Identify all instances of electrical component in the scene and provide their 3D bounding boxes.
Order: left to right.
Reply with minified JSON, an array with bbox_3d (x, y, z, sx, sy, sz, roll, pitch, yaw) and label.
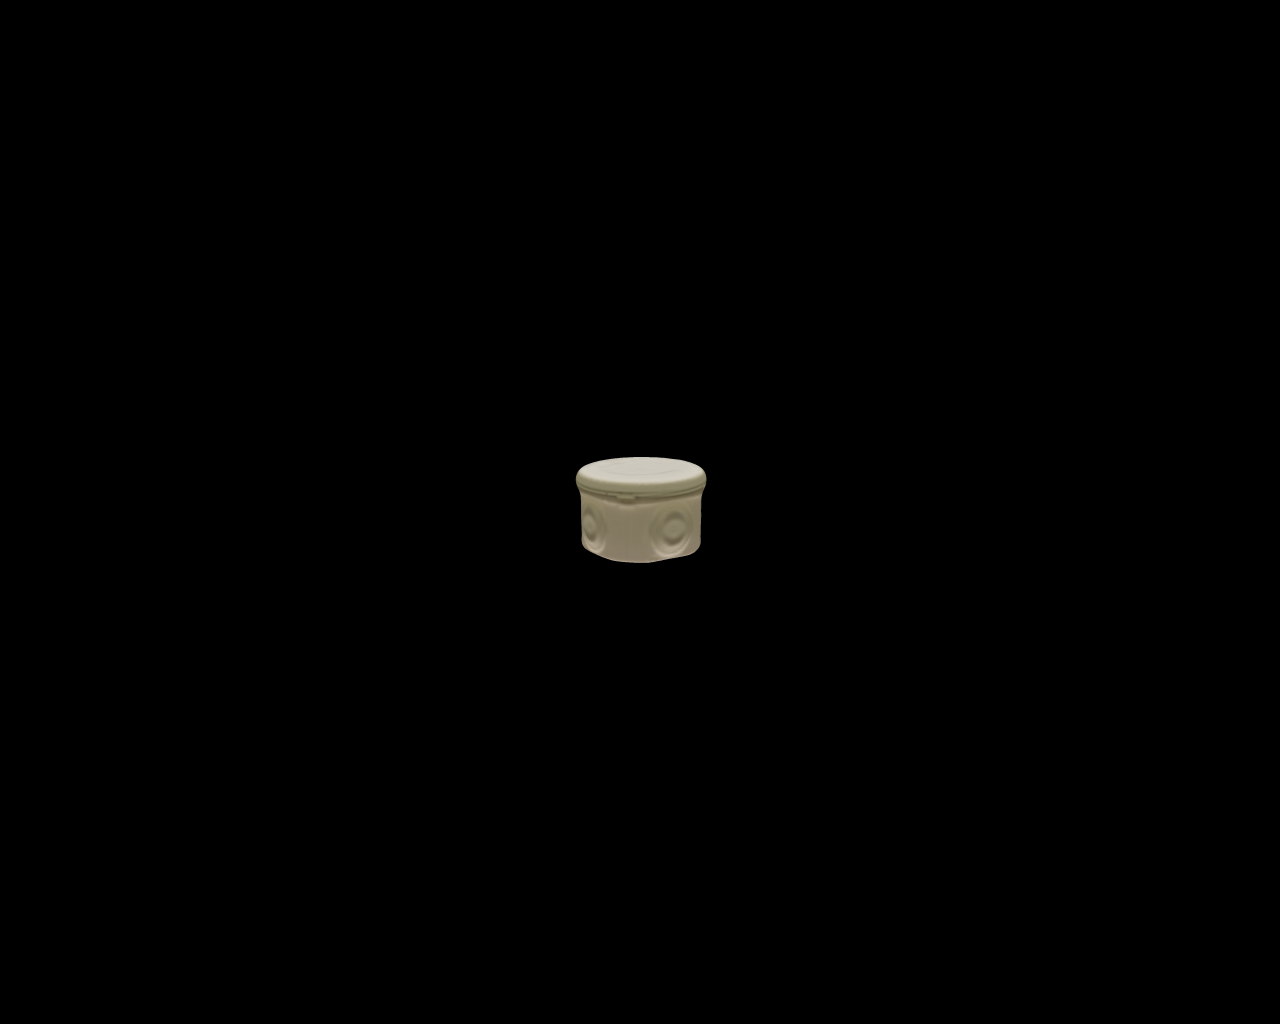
[{"bbox_3d":[0.001,-0.003,0.650,0.080,0.051,0.080,0,14,0],"label":"electrical component"}]
